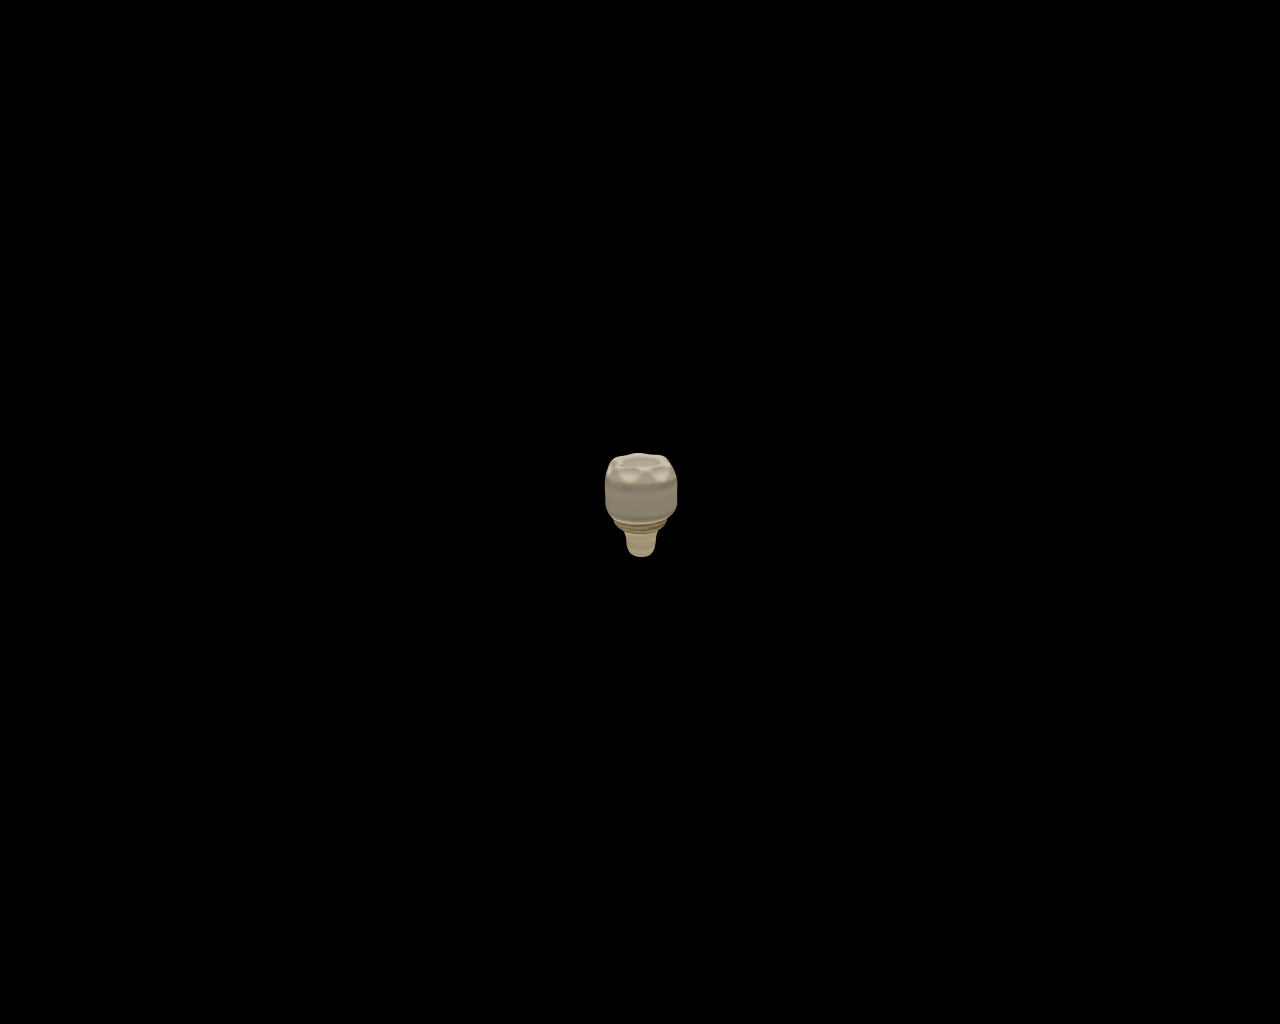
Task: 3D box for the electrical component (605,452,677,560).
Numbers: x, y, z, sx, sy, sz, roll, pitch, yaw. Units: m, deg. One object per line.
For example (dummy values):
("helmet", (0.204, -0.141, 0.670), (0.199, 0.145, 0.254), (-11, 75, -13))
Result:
("electrical component", (0.001, -0.003, 0.650), (0.043, 0.062, 0.043), (0, 19, 0))
